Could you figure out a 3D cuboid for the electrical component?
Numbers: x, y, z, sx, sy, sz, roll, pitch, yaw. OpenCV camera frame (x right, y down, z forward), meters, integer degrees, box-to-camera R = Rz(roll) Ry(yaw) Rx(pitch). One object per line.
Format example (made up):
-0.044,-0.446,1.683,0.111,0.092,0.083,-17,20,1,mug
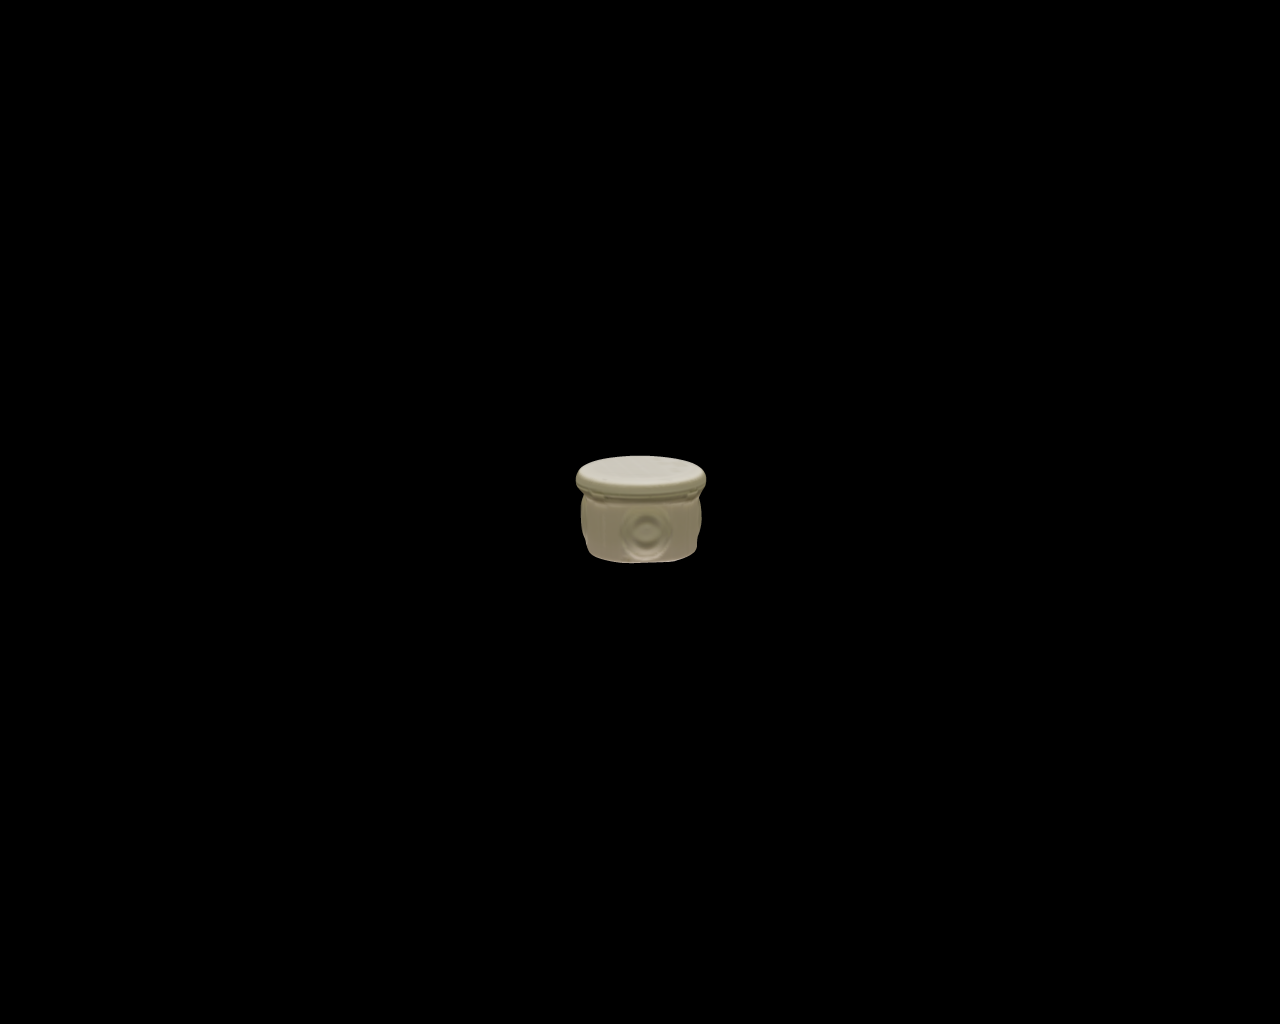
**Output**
0.001,-0.003,0.650,0.080,0.051,0.080,0,16,0,electrical component
